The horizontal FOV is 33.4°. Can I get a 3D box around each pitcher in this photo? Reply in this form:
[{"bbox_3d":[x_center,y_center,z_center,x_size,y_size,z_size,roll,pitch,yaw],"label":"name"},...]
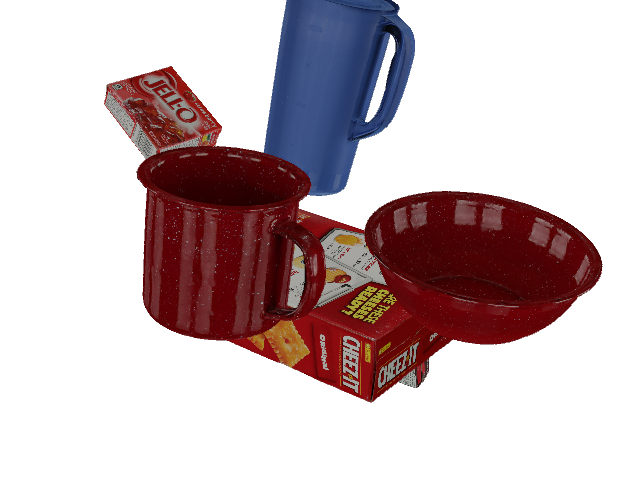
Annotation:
[{"bbox_3d":[0.012,-0.177,1.269,0.145,0.243,0.149,7,23,-13],"label":"pitcher"}]

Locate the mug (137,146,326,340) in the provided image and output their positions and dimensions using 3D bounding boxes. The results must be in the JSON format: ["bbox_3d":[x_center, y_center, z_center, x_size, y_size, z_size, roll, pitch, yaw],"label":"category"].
[{"bbox_3d":[-0.045,0.005,0.579,0.117,0.081,0.093,21,28,30],"label":"mug"}]

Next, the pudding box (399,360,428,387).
[{"bbox_3d":[0.070,0.116,1.248,0.114,0.090,0.039,17,47,24],"label":"pudding box"}]

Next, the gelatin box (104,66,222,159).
[{"bbox_3d":[-0.147,-0.117,0.992,0.073,0.089,0.030,-23,-25,-35],"label":"gelatin box"}]

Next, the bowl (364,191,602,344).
[{"bbox_3d":[0.108,0.024,0.738,0.162,0.055,0.162,4,28,-2],"label":"bowl"}]

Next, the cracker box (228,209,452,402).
[{"bbox_3d":[0.007,0.052,0.973,0.214,0.072,0.163,20,32,33],"label":"cracker box"}]
